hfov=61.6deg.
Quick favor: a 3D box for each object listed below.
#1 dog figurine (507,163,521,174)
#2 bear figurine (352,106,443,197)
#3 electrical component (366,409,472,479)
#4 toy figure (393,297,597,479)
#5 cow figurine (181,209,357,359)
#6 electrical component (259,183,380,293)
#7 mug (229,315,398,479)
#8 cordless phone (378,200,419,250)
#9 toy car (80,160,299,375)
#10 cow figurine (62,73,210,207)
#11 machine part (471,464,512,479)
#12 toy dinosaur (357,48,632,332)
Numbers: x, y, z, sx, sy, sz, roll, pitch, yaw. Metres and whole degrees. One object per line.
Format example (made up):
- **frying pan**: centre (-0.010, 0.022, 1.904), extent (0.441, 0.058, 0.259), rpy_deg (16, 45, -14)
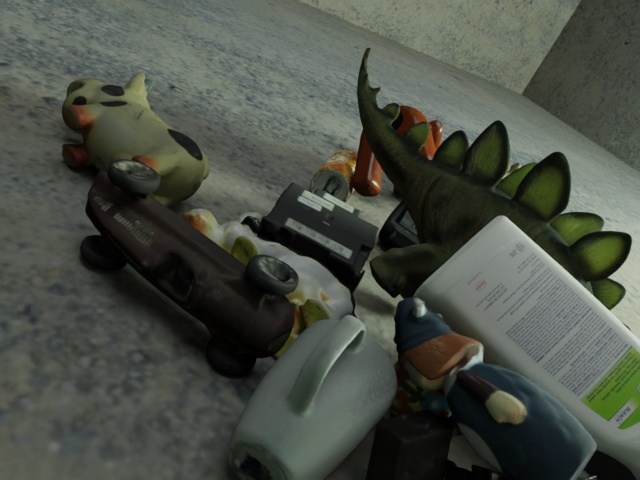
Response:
- **dog figurine**: centre (0.219, -0.073, 0.861), extent (0.191, 0.121, 0.172), rpy_deg (13, 25, 2)
- **bear figurine**: centre (0.127, -0.092, 0.752), extent (0.195, 0.120, 0.132), rpy_deg (48, 36, -52)
- **electrical component**: centre (0.065, 0.157, 0.351), extent (0.102, 0.078, 0.045), rpy_deg (11, 7, -40)
- **toy figure**: centre (0.100, 0.095, 0.354), extent (0.058, 0.064, 0.155), rpy_deg (-29, 48, -27)
- **cow figurine**: centre (-0.044, 0.026, 0.471), extent (0.167, 0.068, 0.098), rpy_deg (40, 24, 16)
- **electrical component**: centre (-0.001, -0.002, 0.567), extent (0.115, 0.058, 0.134), rpy_deg (30, 28, 1)
- **mug**: centre (-0.004, 0.105, 0.340), extent (0.081, 0.109, 0.107), rpy_deg (34, 41, 14)
- **cordless phone**: centre (0.173, -0.001, 0.718), extent (0.147, 0.088, 0.184), rpy_deg (36, 18, 19)
- **toy car**: centre (-0.107, 0.018, 0.405), extent (0.202, 0.089, 0.053), rpy_deg (35, 24, 12)
- **cow figurine**: centre (-0.194, -0.109, 0.553), extent (0.195, 0.085, 0.127), rpy_deg (36, 35, 21)
- **machine part**: centre (0.155, 0.193, 0.328), extent (0.139, 0.039, 0.084), rpy_deg (20, 55, 5)
- **toy dinosaur**: centre (0.153, -0.002, 0.519), extent (0.472, 0.198, 0.105), rpy_deg (48, 6, 18)
